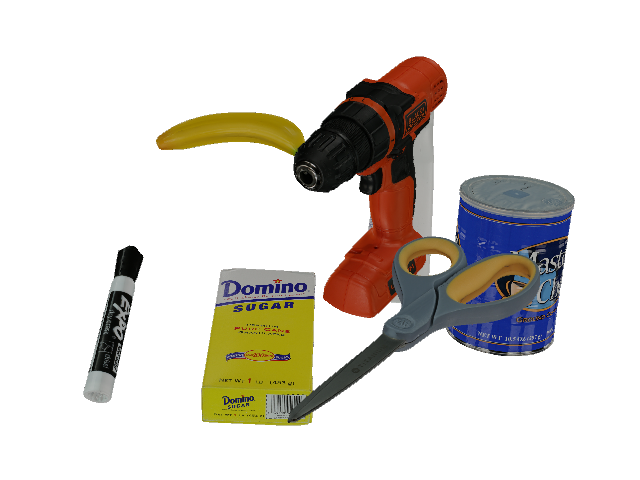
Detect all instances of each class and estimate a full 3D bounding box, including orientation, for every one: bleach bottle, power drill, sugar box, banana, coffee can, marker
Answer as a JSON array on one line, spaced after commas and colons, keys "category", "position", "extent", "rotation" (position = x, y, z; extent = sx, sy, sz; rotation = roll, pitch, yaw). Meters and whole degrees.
[{"category": "bleach bottle", "position": [0.097, -0.062, 1.223], "extent": [0.068, 0.251, 0.103], "rotation": [-2, 23, -16]}, {"category": "power drill", "position": [0.039, -0.033, 0.843], "extent": [0.057, 0.188, 0.184], "rotation": [23, 42, 26]}, {"category": "sugar box", "position": [-0.052, 0.090, 0.950], "extent": [0.093, 0.048, 0.176], "rotation": [3, 35, -2]}, {"category": "banana", "position": [-0.101, -0.130, 1.309], "extent": [0.198, 0.037, 0.069], "rotation": [7, 40, 15]}, {"category": "coffee can", "position": [0.173, 0.021, 0.985], "extent": [0.103, 0.140, 0.103], "rotation": [3, 21, -1]}, {"category": "marker", "position": [-0.144, 0.056, 0.749], "extent": [0.020, 0.121, 0.020], "rotation": [5, -34, 3]}]

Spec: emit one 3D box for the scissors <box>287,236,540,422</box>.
[{"category": "scissors", "position": [0.039, 0.041, 0.605], "extent": [0.201, 0.016, 0.096], "rotation": [-20, 34, -31]}]
